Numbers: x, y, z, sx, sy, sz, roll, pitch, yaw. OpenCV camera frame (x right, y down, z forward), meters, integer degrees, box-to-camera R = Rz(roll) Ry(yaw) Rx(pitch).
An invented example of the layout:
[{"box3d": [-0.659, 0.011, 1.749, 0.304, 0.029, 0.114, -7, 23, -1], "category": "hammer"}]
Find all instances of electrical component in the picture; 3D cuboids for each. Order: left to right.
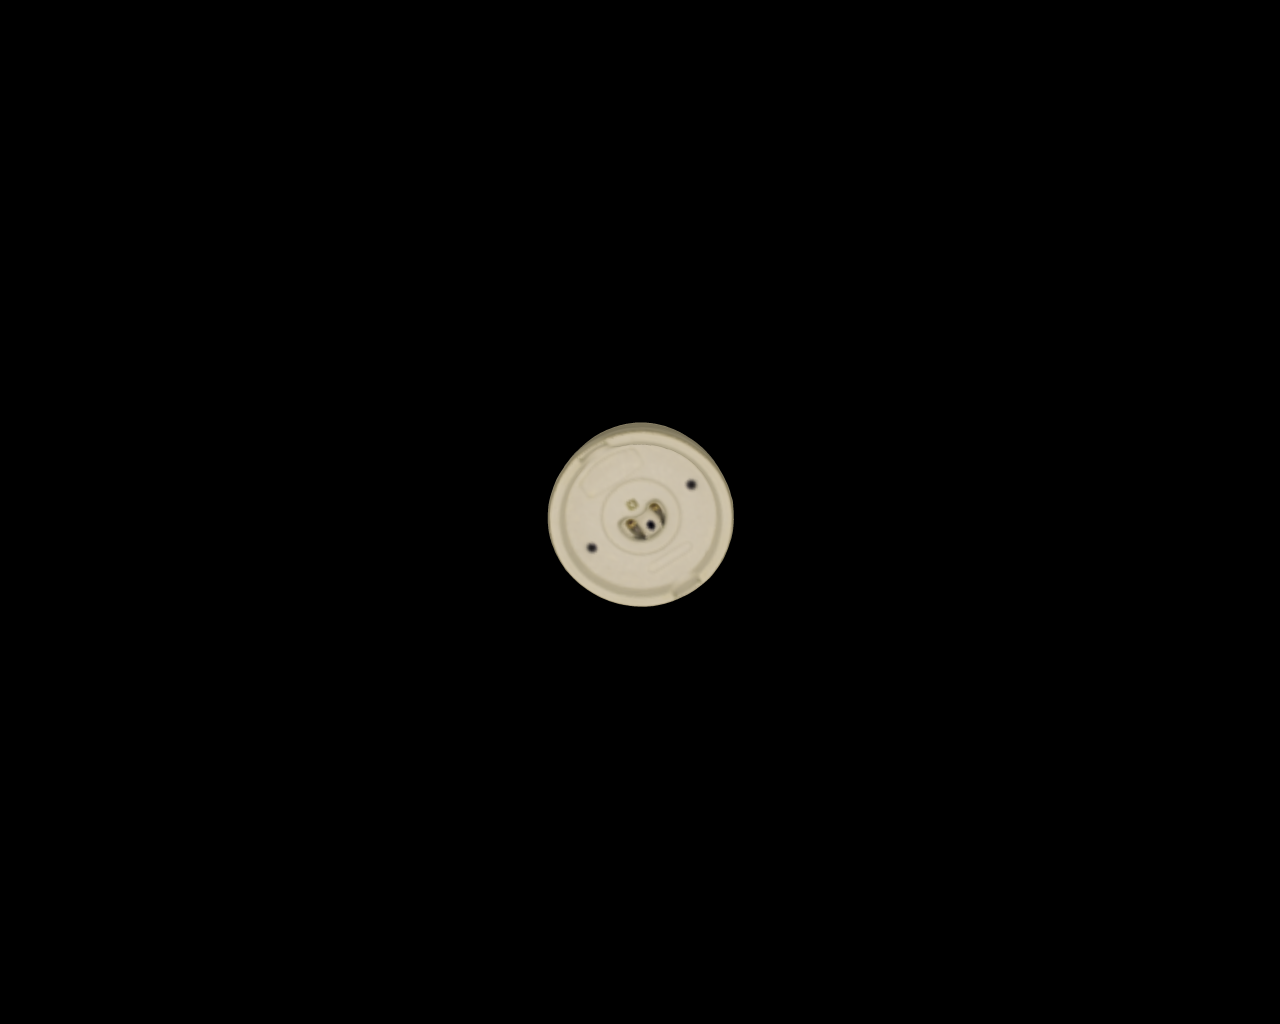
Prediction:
[{"box3d": [0.001, -0.003, 0.650, 0.108, 0.108, 0.060, 0, 16, 0], "category": "electrical component"}]
